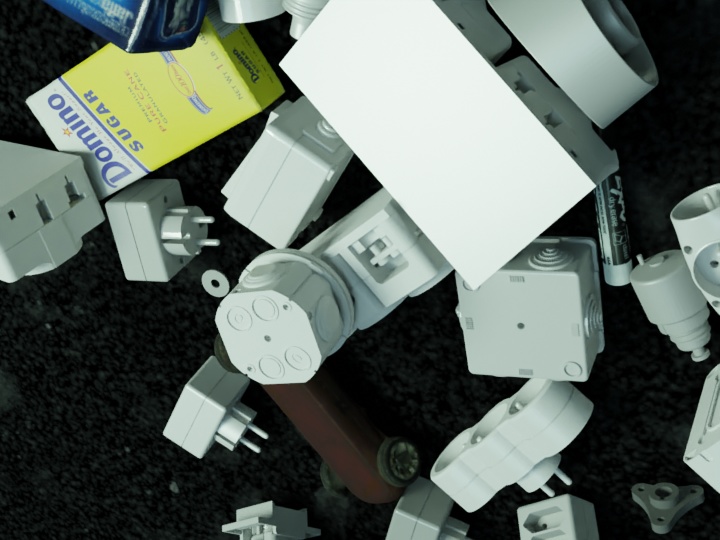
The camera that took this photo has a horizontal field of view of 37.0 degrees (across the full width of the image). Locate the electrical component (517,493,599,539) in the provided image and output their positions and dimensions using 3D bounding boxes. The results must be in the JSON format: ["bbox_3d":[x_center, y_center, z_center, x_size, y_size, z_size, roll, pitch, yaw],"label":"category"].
[{"bbox_3d":[0.163,0.221,0.810,0.047,0.083,0.076,-25,144,33],"label":"electrical component"}]

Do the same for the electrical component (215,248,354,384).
[{"bbox_3d":[-0.048,0.031,0.689,0.080,0.051,0.080,11,122,18],"label":"electrical component"}]

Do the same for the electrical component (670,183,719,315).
[{"bbox_3d":[0.241,-0.016,0.648,0.079,0.044,0.077,-22,107,32],"label":"electrical component"}]

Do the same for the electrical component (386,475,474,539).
[{"bbox_3d":[0.064,0.214,0.861,0.077,0.047,0.065,21,125,12],"label":"electrical component"}]

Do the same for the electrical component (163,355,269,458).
[{"bbox_3d":[-0.111,0.123,0.887,0.077,0.047,0.065,32,126,4],"label":"electrical component"}]

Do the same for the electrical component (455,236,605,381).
[{"bbox_3d":[0.115,0.026,0.727,0.100,0.048,0.099,2,119,24],"label":"electrical component"}]

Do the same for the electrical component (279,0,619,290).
[{"bbox_3d":[0.055,-0.097,0.657,0.186,0.060,0.105,50,126,5],"label":"electrical component"}]

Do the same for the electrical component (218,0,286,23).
[{"bbox_3d":[-0.074,-0.202,0.682,0.043,0.043,0.081,3,120,23],"label":"electrical component"}]

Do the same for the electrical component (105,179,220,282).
[{"bbox_3d":[-0.141,-0.030,0.811,0.077,0.047,0.065,2,119,24],"label":"electrical component"}]

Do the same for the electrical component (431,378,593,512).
[{"bbox_3d":[0.121,0.136,0.786,0.074,0.052,0.138,42,126,-4],"label":"electrical component"}]

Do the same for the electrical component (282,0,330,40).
[{"bbox_3d":[-0.030,-0.176,0.678,0.043,0.043,0.062,23,126,11],"label":"electrical component"}]

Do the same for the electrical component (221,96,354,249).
[{"bbox_3d":[-0.045,-0.073,0.734,0.061,0.061,0.096,35,127,2],"label":"electrical component"}]

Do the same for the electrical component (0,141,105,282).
[{"bbox_3d":[-0.276,-0.046,0.809,0.150,0.089,0.061,14,132,39],"label":"electrical component"}]

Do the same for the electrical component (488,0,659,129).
[{"bbox_3d":[0.121,-0.127,0.607,0.064,0.099,0.099,-34,101,29],"label":"electrical component"}]

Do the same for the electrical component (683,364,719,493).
[{"bbox_3d":[0.254,0.090,0.662,0.057,0.113,0.078,42,127,1],"label":"electrical component"}]

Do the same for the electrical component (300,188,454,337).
[{"bbox_3d":[0.000,0.000,0.738,0.150,0.089,0.061,-35,100,35],"label":"electrical component"}]

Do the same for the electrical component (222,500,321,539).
[{"bbox_3d":[-0.074,0.235,0.918,0.042,0.063,0.081,-23,148,32],"label":"electrical component"}]

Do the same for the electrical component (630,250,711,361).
[{"bbox_3d":[0.204,0.023,0.690,0.040,0.040,0.078,-19,109,32],"label":"electrical component"}]
